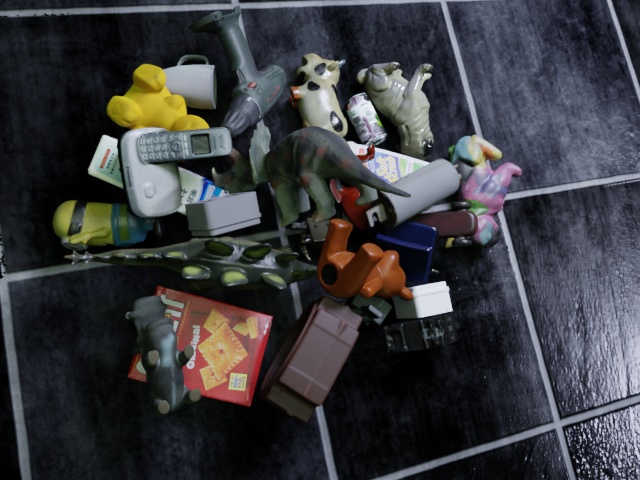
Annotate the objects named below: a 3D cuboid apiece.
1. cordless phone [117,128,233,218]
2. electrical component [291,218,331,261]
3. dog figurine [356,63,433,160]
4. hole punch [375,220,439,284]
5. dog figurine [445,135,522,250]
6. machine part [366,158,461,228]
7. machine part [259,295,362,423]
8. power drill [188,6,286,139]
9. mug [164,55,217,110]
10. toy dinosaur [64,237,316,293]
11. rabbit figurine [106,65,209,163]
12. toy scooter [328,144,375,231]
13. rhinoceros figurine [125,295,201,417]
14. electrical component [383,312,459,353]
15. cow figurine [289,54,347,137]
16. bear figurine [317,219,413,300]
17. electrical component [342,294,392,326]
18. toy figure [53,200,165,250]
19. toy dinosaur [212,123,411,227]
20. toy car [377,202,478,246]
[{"bbox_3d":[-0.234,-0.117,0.900,0.184,0.089,0.146,-7,99,-7],"label":"cordless phone"},{"bbox_3d":[-0.001,-0.004,1.062,0.102,0.045,0.078,-10,53,-19],"label":"electrical component"},{"bbox_3d":[0.159,-0.267,1.141,0.173,0.121,0.190,7,94,20],"label":"dog figurine"},{"bbox_3d":[0.161,0.029,1.033,0.142,0.092,0.115,13,117,15],"label":"hole punch"},{"bbox_3d":[0.317,-0.087,1.134,0.191,0.108,0.219,37,74,-6],"label":"dog figurine"},{"bbox_3d":[0.182,-0.091,1.028,0.243,0.079,0.079,-27,86,-25],"label":"machine part"},{"bbox_3d":[-0.021,0.201,0.926,0.087,0.201,0.201,33,73,-5],"label":"machine part"},{"bbox_3d":[-0.156,-0.319,1.004,0.207,0.086,0.232,58,39,-17],"label":"power drill"},{"bbox_3d":[-0.256,-0.308,1.039,0.107,0.081,0.109,-1,82,-8],"label":"mug"},{"bbox_3d":[-0.170,0.039,0.920,0.471,0.198,0.105,0,85,-17],"label":"toy dinosaur"},{"bbox_3d":[-0.271,-0.203,0.971,0.173,0.162,0.122,28,70,15],"label":"rabbit figurine"},{"bbox_3d":[0.068,-0.112,1.048,0.135,0.075,0.183,-29,103,16],"label":"toy scooter"},{"bbox_3d":[-0.250,0.182,0.851,0.073,0.112,0.190,-15,95,-31],"label":"rhinoceros figurine"},{"bbox_3d":[0.197,0.177,1.028,0.115,0.134,0.058,-12,82,26],"label":"electrical component"},{"bbox_3d":[0.003,-0.293,1.103,0.127,0.085,0.195,-15,80,-12],"label":"cow figurine"},{"bbox_3d":[0.092,0.045,0.934,0.196,0.131,0.120,2,32,-42],"label":"bear figurine"},{"bbox_3d":[0.093,0.123,1.019,0.075,0.119,0.048,37,72,-2],"label":"electrical component"},{"bbox_3d":[-0.371,-0.029,0.947,0.180,0.082,0.089,-7,72,-13],"label":"toy figure"},{"bbox_3d":[-0.024,-0.133,0.953,0.131,0.405,0.192,-37,111,-45],"label":"toy dinosaur"},{"bbox_3d":[0.215,-0.028,1.083,0.202,0.053,0.089,-4,85,24],"label":"toy car"}]
